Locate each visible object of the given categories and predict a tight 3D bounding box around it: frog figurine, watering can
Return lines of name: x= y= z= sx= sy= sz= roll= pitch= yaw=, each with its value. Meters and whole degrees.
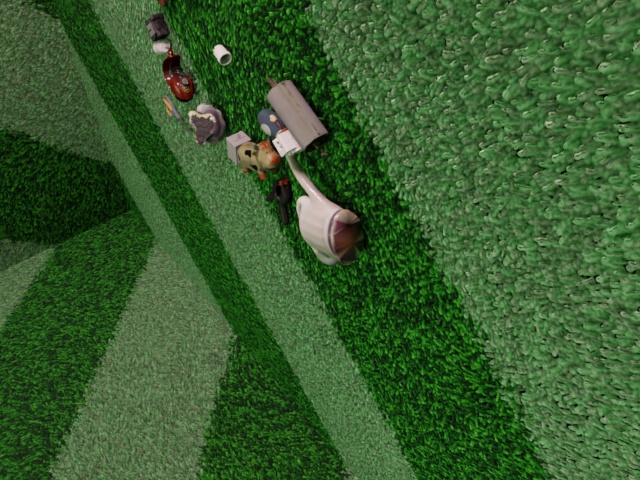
frog figurine: x=-0.369 y=-0.388 z=1.727 sx=0.136 sy=0.122 sz=0.161 roll=55 pitch=-169 yaw=-11
watering can: x=0.004 y=-0.068 z=1.352 sx=0.226 sy=0.105 sz=0.341 roll=23 pitch=136 yaw=49
